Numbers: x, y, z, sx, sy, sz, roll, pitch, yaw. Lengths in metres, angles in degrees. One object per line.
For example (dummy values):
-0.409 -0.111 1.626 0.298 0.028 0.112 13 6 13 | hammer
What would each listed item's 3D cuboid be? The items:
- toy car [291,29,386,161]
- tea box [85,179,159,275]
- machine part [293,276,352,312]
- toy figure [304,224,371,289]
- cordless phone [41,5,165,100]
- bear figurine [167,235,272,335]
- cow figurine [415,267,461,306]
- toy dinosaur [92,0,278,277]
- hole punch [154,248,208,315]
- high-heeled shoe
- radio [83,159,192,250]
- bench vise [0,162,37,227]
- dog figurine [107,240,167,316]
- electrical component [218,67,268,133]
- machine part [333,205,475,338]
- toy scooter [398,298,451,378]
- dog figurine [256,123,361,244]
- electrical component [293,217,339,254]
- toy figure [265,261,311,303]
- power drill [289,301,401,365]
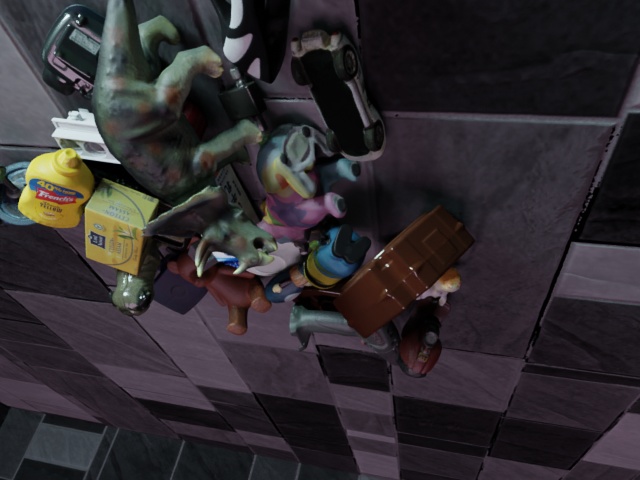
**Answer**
0.027 -0.177 0.680 0.074 0.056 0.201 2 144 29 | toy car
-0.335 -0.017 0.904 0.098 0.068 0.169 20 146 -9 | tea box
0.029 0.130 1.125 0.179 0.056 0.179 10 145 7 | machine part
0.021 0.026 0.838 0.082 0.089 0.180 57 167 2 | toy figure
-0.312 -0.219 0.742 0.146 0.089 0.184 32 154 -28 | cordless phone
-0.208 0.087 1.094 0.195 0.132 0.120 34 114 -33 | bear figurine
0.180 0.087 0.993 0.168 0.068 0.098 2 150 24 | cow figurine
-0.194 -0.134 0.654 0.131 0.192 0.404 6 135 55 | toy dinosaur
-0.305 0.093 1.169 0.142 0.092 0.116 37 137 -24 | hole punch
-0.035 -0.252 0.555 0.249 0.086 0.145 -7 131 49 | high-heeled shoe
-0.322 -0.077 0.937 0.229 0.073 0.131 21 146 -10 | radio
-0.564 -0.089 0.951 0.224 0.129 0.240 11 164 -9 | bench vise
-0.380 0.038 1.022 0.172 0.190 0.121 14 146 4 | dog figurine
-0.107 -0.187 0.729 0.063 0.021 0.093 -1 126 36 | electrical component
0.127 0.047 0.835 0.087 0.201 0.201 47 145 8 | machine part
0.207 0.169 1.034 0.075 0.184 0.135 25 121 0 | toy scooter
-0.058 -0.069 0.826 0.191 0.108 0.219 34 144 -28 | dog figurine
0.000 -0.003 0.951 0.102 0.045 0.078 -19 133 40 | electrical component
-0.044 0.075 1.042 0.057 0.064 0.154 45 129 -16 | toy figure
0.053 0.186 1.075 0.208 0.086 0.231 3 141 24 | power drill
